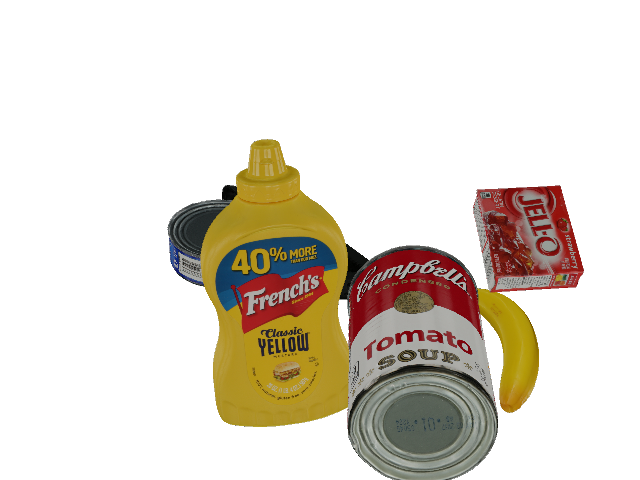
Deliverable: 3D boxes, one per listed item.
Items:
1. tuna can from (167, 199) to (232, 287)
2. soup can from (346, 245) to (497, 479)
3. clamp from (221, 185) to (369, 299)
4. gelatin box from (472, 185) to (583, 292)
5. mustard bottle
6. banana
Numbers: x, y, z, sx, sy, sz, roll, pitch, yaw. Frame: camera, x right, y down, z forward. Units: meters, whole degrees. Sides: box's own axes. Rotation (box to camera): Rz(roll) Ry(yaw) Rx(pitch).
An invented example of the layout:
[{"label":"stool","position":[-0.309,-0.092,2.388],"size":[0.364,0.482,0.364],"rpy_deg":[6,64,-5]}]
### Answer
[{"label":"tuna can","position":[-0.085,0.002,0.901],"size":[0.086,0.034,0.086],"rpy_deg":[2,36,-1]},{"label":"soup can","position":[0.046,0.057,0.509],"size":[0.068,0.068,0.102],"rpy_deg":[0,31,2]},{"label":"clamp","position":[-0.038,0.019,1.106],"size":[0.210,0.036,0.164],"rpy_deg":[23,34,9]},{"label":"gelatin box","position":[0.169,-0.003,0.878],"size":[0.073,0.089,0.030],"rpy_deg":[-3,-34,-4]},{"label":"mustard bottle","position":[-0.029,0.027,0.704],"size":[0.096,0.192,0.058],"rpy_deg":[-6,22,-6]},{"label":"banana","position":[0.197,0.108,1.143],"size":[0.069,0.037,0.198],"rpy_deg":[-24,35,3]}]
